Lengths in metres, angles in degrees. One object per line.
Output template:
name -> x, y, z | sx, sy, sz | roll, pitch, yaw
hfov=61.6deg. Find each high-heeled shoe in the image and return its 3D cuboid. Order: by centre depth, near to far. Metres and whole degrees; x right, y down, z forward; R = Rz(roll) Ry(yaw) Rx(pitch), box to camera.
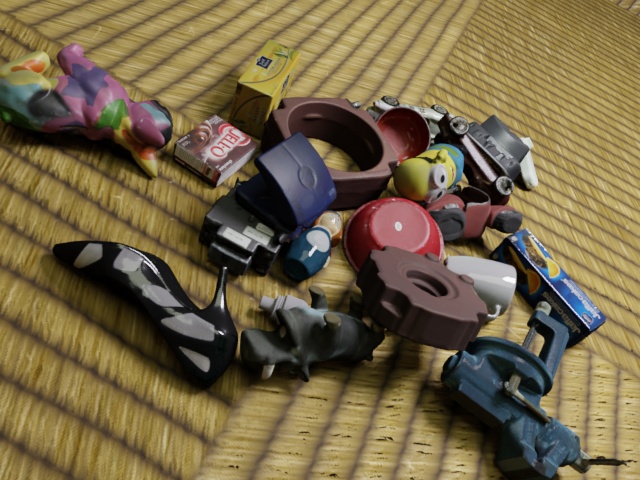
high-heeled shoe -> -0.215, 0.084, 0.646 | 0.249, 0.086, 0.145 | 9, 78, 6

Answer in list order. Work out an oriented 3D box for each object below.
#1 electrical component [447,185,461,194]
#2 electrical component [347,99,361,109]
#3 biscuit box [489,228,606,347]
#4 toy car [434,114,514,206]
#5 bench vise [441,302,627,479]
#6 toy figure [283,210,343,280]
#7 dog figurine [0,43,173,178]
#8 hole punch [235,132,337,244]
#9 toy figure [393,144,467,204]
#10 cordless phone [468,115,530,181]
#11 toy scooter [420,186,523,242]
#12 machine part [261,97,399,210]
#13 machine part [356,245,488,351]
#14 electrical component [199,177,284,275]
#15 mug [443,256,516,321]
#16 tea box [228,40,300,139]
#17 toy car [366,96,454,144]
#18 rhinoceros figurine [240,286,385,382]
electrical component -> 0.211, -0.114, 1.011 | 0.102, 0.045, 0.078 | -19, 88, -33
electrical component -> 0.055, -0.252, 1.071 | 0.094, 0.021, 0.063 | -19, 62, -36
biscuit box -> 0.381, 0.078, 0.906 | 0.059, 0.062, 0.203 | -18, 61, -34
toy car -> 0.280, -0.143, 1.005 | 0.053, 0.089, 0.202 | -35, 88, -12
bench vise -> 0.286, 0.188, 0.723 | 0.224, 0.128, 0.240 | 30, 56, 13
toy figure -> -0.001, -0.001, 0.807 | 0.064, 0.058, 0.154 | 61, 39, -23
dog figurine -> -0.324, -0.173, 0.774 | 0.219, 0.108, 0.191 | 40, 46, 8
hole punch -> -0.039, -0.078, 0.755 | 0.116, 0.092, 0.142 | 40, 42, 6
toy figure -> 0.191, -0.116, 0.915 | 0.180, 0.089, 0.082 | -40, 118, -51
cordless phone -> 0.314, -0.162, 1.087 | 0.184, 0.088, 0.147 | -28, 68, -27
toy scooter -> 0.249, -0.052, 0.948 | 0.184, 0.075, 0.135 | -2, 29, -11
machine part -> 0.014, -0.149, 0.920 | 0.201, 0.087, 0.201 | -7, 55, -31
machine part -> 0.135, 0.072, 0.716 | 0.179, 0.056, 0.179 | 18, 25, -9
electrical component -> -0.104, -0.015, 0.769 | 0.115, 0.058, 0.134 | 28, 46, 3
mug -> 0.239, 0.075, 0.839 | 0.107, 0.080, 0.109 | 17, 51, 5
tea box -> -0.099, -0.274, 0.968 | 0.068, 0.098, 0.170 | 24, 48, -3
toy car -> 0.181, -0.237, 1.078 | 0.202, 0.073, 0.056 | 3, 50, -22
rhinoceros figurine -> -0.008, 0.120, 0.667 | 0.190, 0.112, 0.073 | 5, 32, -36
